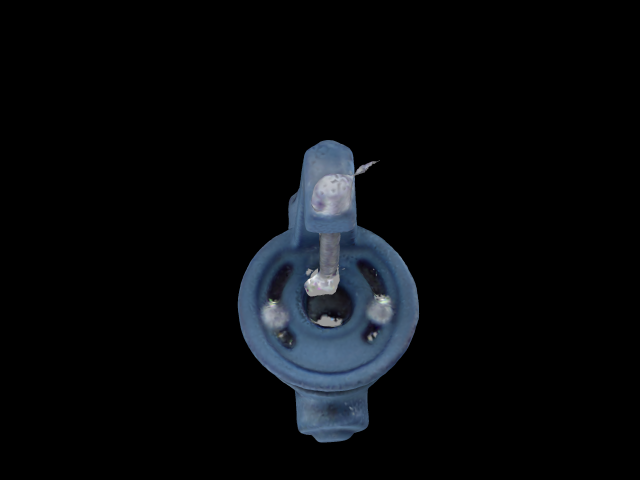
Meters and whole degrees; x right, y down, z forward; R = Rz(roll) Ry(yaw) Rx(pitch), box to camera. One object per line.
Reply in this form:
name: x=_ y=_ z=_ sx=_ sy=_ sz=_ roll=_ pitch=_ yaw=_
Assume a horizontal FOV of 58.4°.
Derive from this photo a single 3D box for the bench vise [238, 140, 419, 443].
bench vise: x=-0.008 y=0.004 z=0.397 sx=0.122 sy=0.220 sz=0.207 roll=-16 pitch=49 yaw=-14
